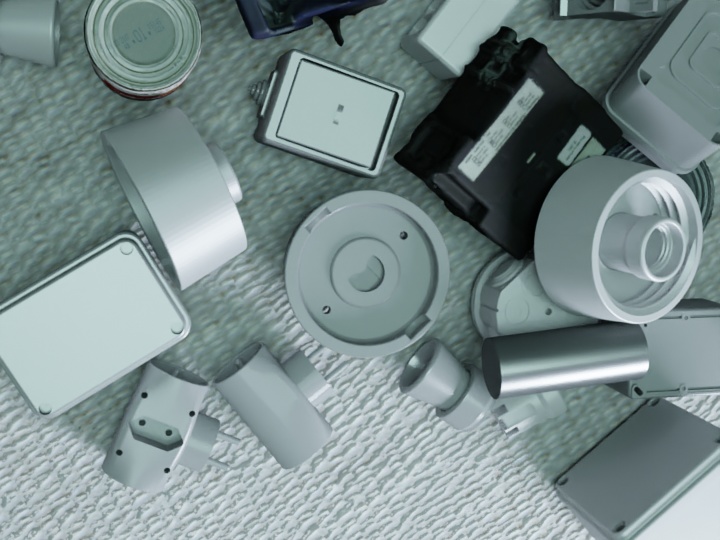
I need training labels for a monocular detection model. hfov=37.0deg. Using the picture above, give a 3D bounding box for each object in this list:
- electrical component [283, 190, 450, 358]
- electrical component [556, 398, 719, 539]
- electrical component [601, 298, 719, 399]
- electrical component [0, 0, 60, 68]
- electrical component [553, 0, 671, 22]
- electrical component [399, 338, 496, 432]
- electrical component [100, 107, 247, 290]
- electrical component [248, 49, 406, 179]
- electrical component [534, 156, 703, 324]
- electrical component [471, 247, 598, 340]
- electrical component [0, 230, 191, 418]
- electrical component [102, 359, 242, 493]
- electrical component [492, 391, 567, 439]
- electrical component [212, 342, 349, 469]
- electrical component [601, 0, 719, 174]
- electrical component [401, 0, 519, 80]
[{"bbox_3d":[0.000,0.000,0.714,0.108,0.060,0.108,-1,96,-11],"label":"electrical component"},{"bbox_3d":[0.209,0.153,0.750,0.109,0.109,0.056,-40,105,-5],"label":"electrical component"},{"bbox_3d":[0.223,0.054,0.765,0.096,0.061,0.061,-2,97,-11],"label":"electrical component"},{"bbox_3d":[-0.215,-0.149,0.661,0.055,0.045,0.045,2,96,-11],"label":"electrical component"},{"bbox_3d":[0.172,-0.190,0.722,0.064,0.081,0.042,-5,100,-40],"label":"electrical component"},{"bbox_3d":[0.062,0.080,0.744,0.055,0.045,0.045,36,88,-13],"label":"electrical component"},{"bbox_3d":[-0.108,-0.049,0.665,0.060,0.108,0.108,-28,101,-13],"label":"electrical component"},{"bbox_3d":[-0.026,-0.102,0.696,0.096,0.061,0.061,18,92,-13],"label":"electrical component"},{"bbox_3d":[0.173,-0.017,0.689,0.108,0.060,0.108,-7,103,-31],"label":"electrical component"},{"bbox_3d":[0.122,0.025,0.746,0.080,0.051,0.080,-1,97,-12],"label":"electrical component"},{"bbox_3d":[-0.173,0.033,0.684,0.113,0.057,0.078,-32,102,-7],"label":"electrical component"},{"bbox_3d":[-0.118,0.109,0.711,0.079,0.043,0.077,24,91,-13],"label":"electrical component"},{"bbox_3d":[0.117,0.093,0.760,0.046,0.040,0.040,-30,101,0],"label":"electrical component"},{"bbox_3d":[-0.044,0.080,0.723,0.079,0.043,0.077,-39,102,-5],"label":"electrical component"},{"bbox_3d":[0.224,-0.129,0.726,0.078,0.057,0.113,39,67,-1],"label":"electrical component"},{"bbox_3d":[0.080,-0.153,0.720,0.077,0.047,0.065,38,88,-14],"label":"electrical component"}]
